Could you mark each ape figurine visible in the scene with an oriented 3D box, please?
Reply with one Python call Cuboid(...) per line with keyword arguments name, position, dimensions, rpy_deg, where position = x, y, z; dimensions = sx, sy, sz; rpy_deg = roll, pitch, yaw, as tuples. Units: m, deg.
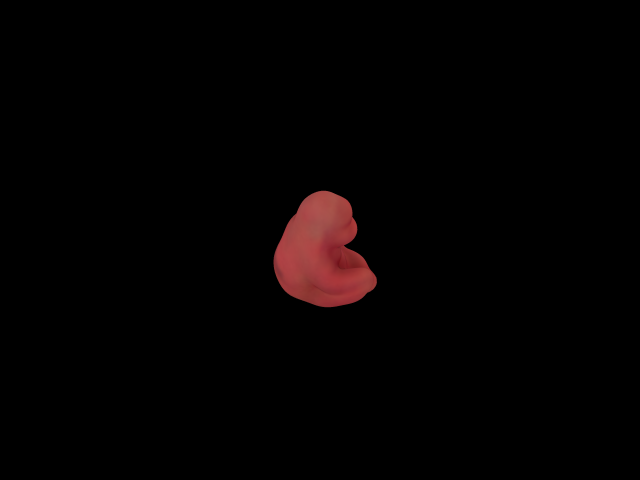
Cuboid(name="ape figurine", position=(0.004, 0.001, 0.400), dimensions=(0.076, 0.092, 0.077), rpy_deg=(-5, 59, -3))
